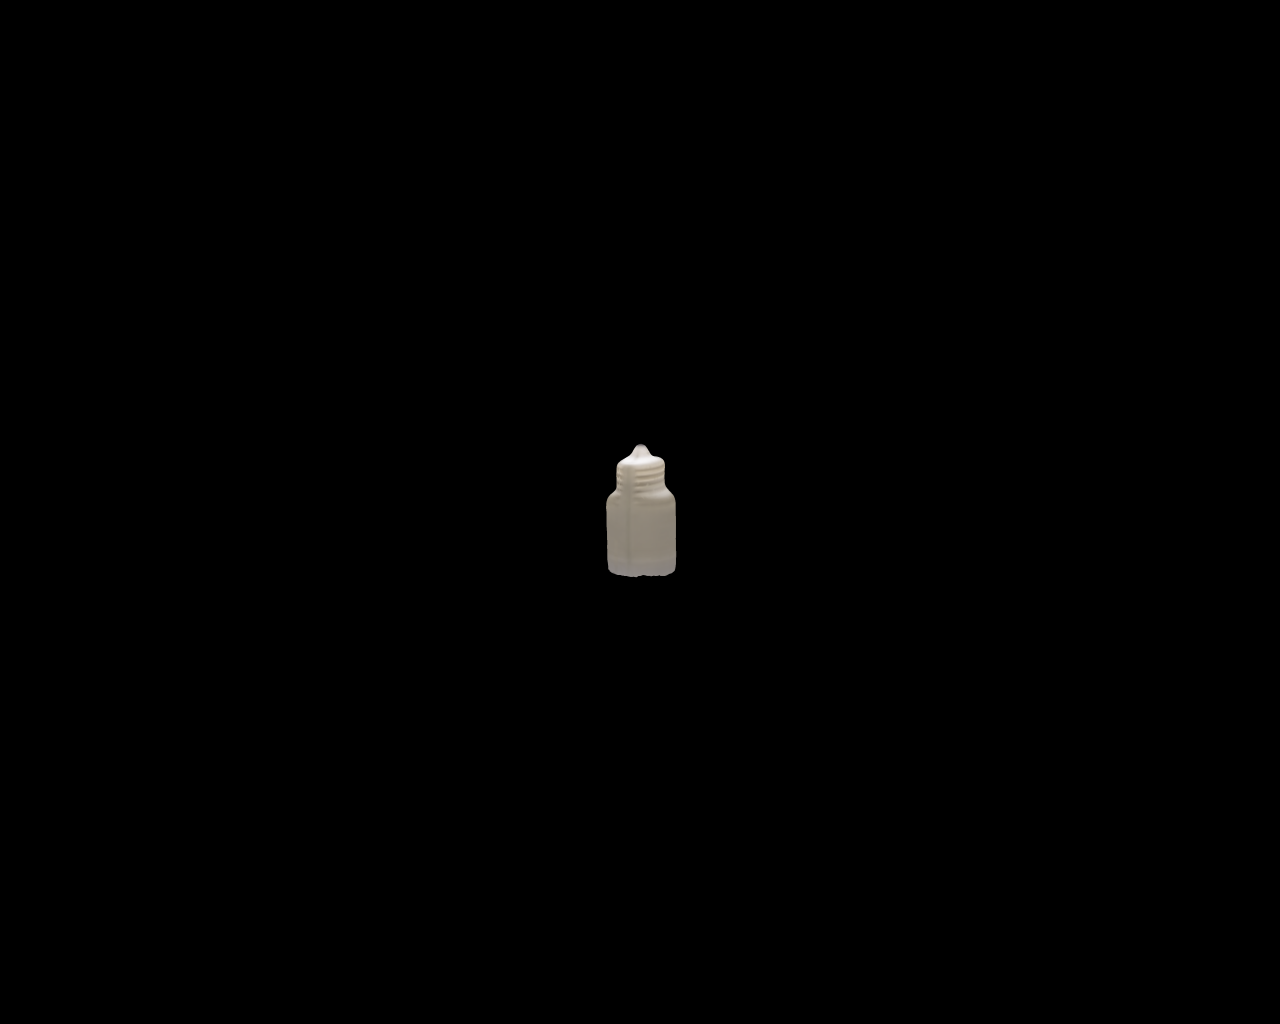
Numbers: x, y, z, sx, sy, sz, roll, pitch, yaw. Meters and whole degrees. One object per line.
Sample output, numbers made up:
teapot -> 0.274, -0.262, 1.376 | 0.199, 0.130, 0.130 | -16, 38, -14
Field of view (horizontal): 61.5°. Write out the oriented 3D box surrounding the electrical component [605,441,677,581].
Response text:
electrical component -> 0.001, -0.003, 0.650 | 0.043, 0.080, 0.043 | 0, 11, 0
